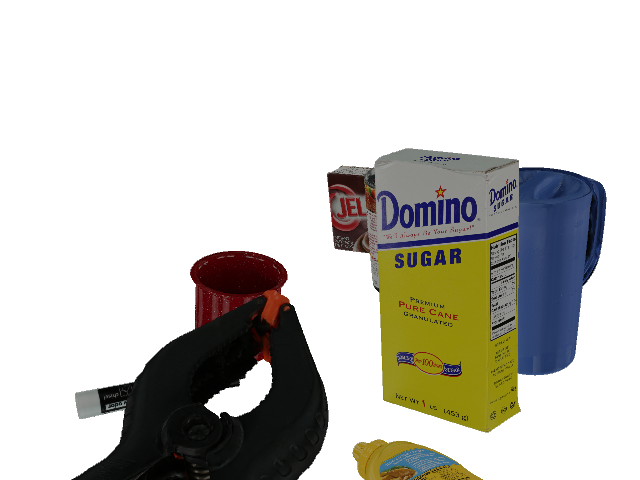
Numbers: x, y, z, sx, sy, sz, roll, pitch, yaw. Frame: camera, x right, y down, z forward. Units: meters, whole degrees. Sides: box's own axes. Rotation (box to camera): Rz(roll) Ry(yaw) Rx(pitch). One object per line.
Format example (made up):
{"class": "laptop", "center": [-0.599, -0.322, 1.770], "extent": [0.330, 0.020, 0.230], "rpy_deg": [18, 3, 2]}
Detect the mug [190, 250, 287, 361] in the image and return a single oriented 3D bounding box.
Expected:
{"class": "mug", "center": [-0.072, 0.071, 1.028], "extent": [0.117, 0.081, 0.093], "rpy_deg": [26, 33, 37]}

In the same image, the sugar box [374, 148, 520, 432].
{"class": "sugar box", "center": [0.084, 0.031, 0.713], "extent": [0.094, 0.176, 0.048], "rpy_deg": [10, 22, 42]}

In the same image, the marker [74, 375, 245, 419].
{"class": "marker", "center": [-0.112, 0.105, 0.759], "extent": [0.121, 0.020, 0.020], "rpy_deg": [-10, 3, -16]}

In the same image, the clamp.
{"class": "clamp", "center": [-0.037, 0.088, 0.393], "extent": [0.120, 0.039, 0.171], "rpy_deg": [24, 49, 17]}

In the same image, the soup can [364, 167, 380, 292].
{"class": "soup can", "center": [0.075, -0.009, 0.916], "extent": [0.068, 0.102, 0.068], "rpy_deg": [-5, 23, 2]}

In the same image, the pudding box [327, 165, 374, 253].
{"class": "pudding box", "center": [0.065, -0.032, 1.170], "extent": [0.114, 0.090, 0.039], "rpy_deg": [6, 24, 30]}

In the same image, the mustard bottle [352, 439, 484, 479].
{"class": "mustard bottle", "center": [0.097, 0.230, 0.970], "extent": [0.096, 0.058, 0.192], "rpy_deg": [-14, 25, -36]}

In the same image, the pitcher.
{"class": "pitcher", "center": [0.273, 0.036, 1.322], "extent": [0.149, 0.243, 0.145], "rpy_deg": [3, 23, 15]}
